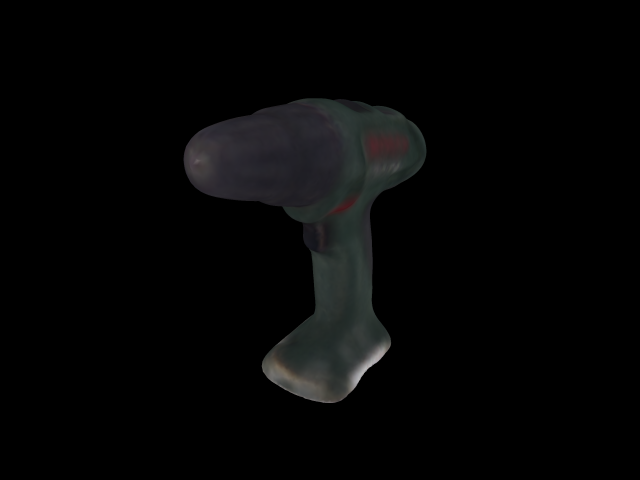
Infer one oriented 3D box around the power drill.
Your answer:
[{"bbox_3d":[0.004,0.001,0.400,0.075,0.208,0.230,16,31,28],"label":"power drill"}]
